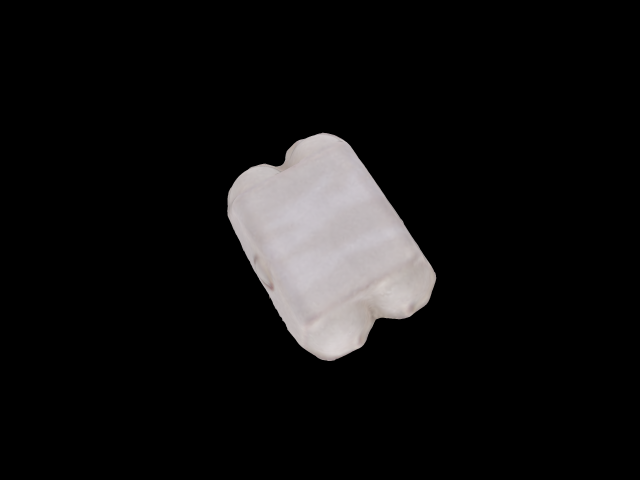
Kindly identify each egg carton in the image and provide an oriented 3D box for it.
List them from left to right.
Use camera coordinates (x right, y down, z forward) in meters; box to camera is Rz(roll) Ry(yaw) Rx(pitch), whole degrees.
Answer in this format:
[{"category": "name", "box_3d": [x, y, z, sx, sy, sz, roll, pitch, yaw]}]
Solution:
[{"category": "egg carton", "box_3d": [0.004, 0.001, 0.400, 0.107, 0.069, 0.150, -30, 74, -9]}]
